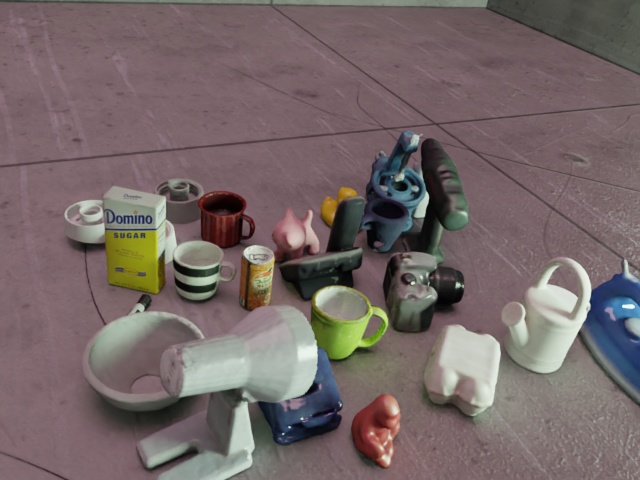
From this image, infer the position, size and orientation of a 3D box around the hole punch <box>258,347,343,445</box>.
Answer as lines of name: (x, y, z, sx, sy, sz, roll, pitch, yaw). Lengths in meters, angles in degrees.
hole punch: (-0.026, 0.214, 0.797, 0.109, 0.091, 0.100, -10, 39, -24)

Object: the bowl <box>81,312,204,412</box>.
bowl: (-0.243, 0.182, 0.806, 0.167, 0.075, 0.167, 6, 35, -4)

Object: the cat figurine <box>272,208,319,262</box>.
cat figurine: (-0.048, -0.012, 1.088, 0.067, 0.118, 0.128, 23, 37, 19)

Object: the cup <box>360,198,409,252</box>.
cup: (0.118, -0.021, 1.158, 0.118, 0.095, 0.091, -19, 43, -33)

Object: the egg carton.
egg carton: (0.222, 0.198, 0.894, 0.107, 0.069, 0.150, 17, 36, 12)

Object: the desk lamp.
desk lamp: (-0.114, 0.191, 0.702, 0.204, 0.213, 0.117, -18, 43, -33)

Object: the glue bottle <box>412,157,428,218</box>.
glue bottle: (0.227, -0.139, 1.282, 0.037, 0.173, 0.078, -6, 38, -21)

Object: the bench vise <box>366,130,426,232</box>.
bench vise: (0.153, -0.153, 1.243, 0.122, 0.220, 0.206, -13, 40, -28)

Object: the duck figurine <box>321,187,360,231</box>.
duck figurine: (0.051, -0.074, 1.226, 0.104, 0.086, 0.078, 31, 41, 29)

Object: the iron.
iron: (0.540, 0.156, 0.962, 0.119, 0.141, 0.258, 2, 35, -9)

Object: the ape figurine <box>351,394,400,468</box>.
ape figurine: (0.082, 0.247, 0.773, 0.078, 0.092, 0.076, -22, 45, -36)

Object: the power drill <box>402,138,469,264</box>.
power drill: (0.226, -0.066, 1.147, 0.076, 0.208, 0.229, 1, 36, -11)

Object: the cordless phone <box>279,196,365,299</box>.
cordless phone: (0.009, 0.004, 1.020, 0.148, 0.185, 0.094, -14, 41, -29)

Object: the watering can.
watering can: (0.373, 0.118, 0.932, 0.100, 0.194, 0.173, 34, 42, 32)

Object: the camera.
camera: (0.190, 0.082, 1.023, 0.137, 0.101, 0.143, 4, 35, -7)
